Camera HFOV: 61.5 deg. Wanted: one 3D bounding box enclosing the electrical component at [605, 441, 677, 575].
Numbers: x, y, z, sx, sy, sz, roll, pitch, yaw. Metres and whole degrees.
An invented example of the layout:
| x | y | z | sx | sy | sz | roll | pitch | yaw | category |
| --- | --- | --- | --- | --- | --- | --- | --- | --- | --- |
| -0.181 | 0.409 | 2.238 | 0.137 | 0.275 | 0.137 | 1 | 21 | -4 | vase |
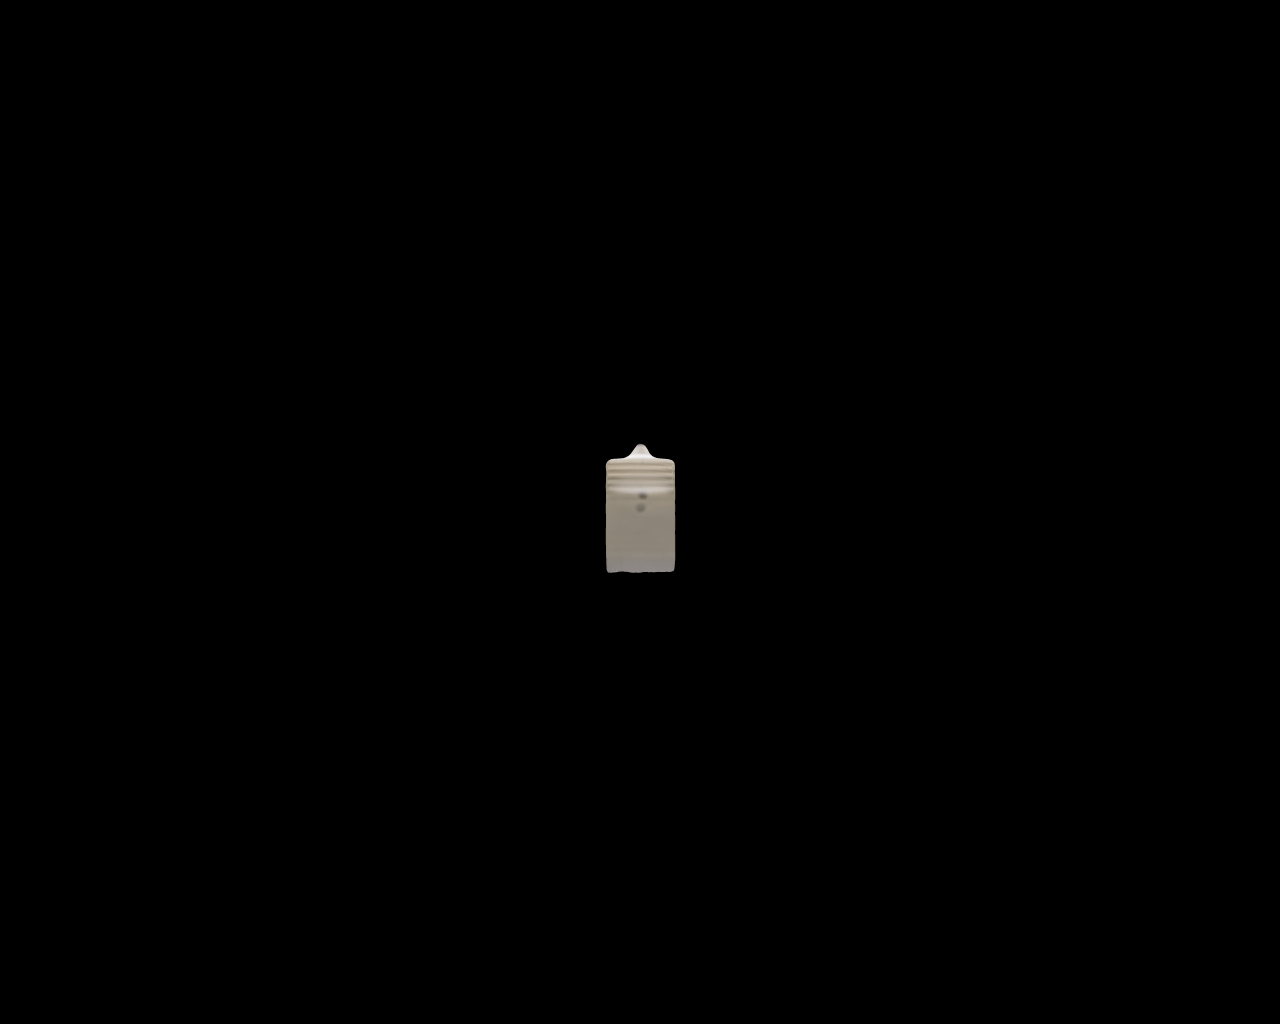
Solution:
| x | y | z | sx | sy | sz | roll | pitch | yaw | category |
| --- | --- | --- | --- | --- | --- | --- | --- | --- | --- |
| 0.001 | -0.003 | 0.650 | 0.043 | 0.081 | 0.043 | 0 | -2 | 0 | electrical component |
